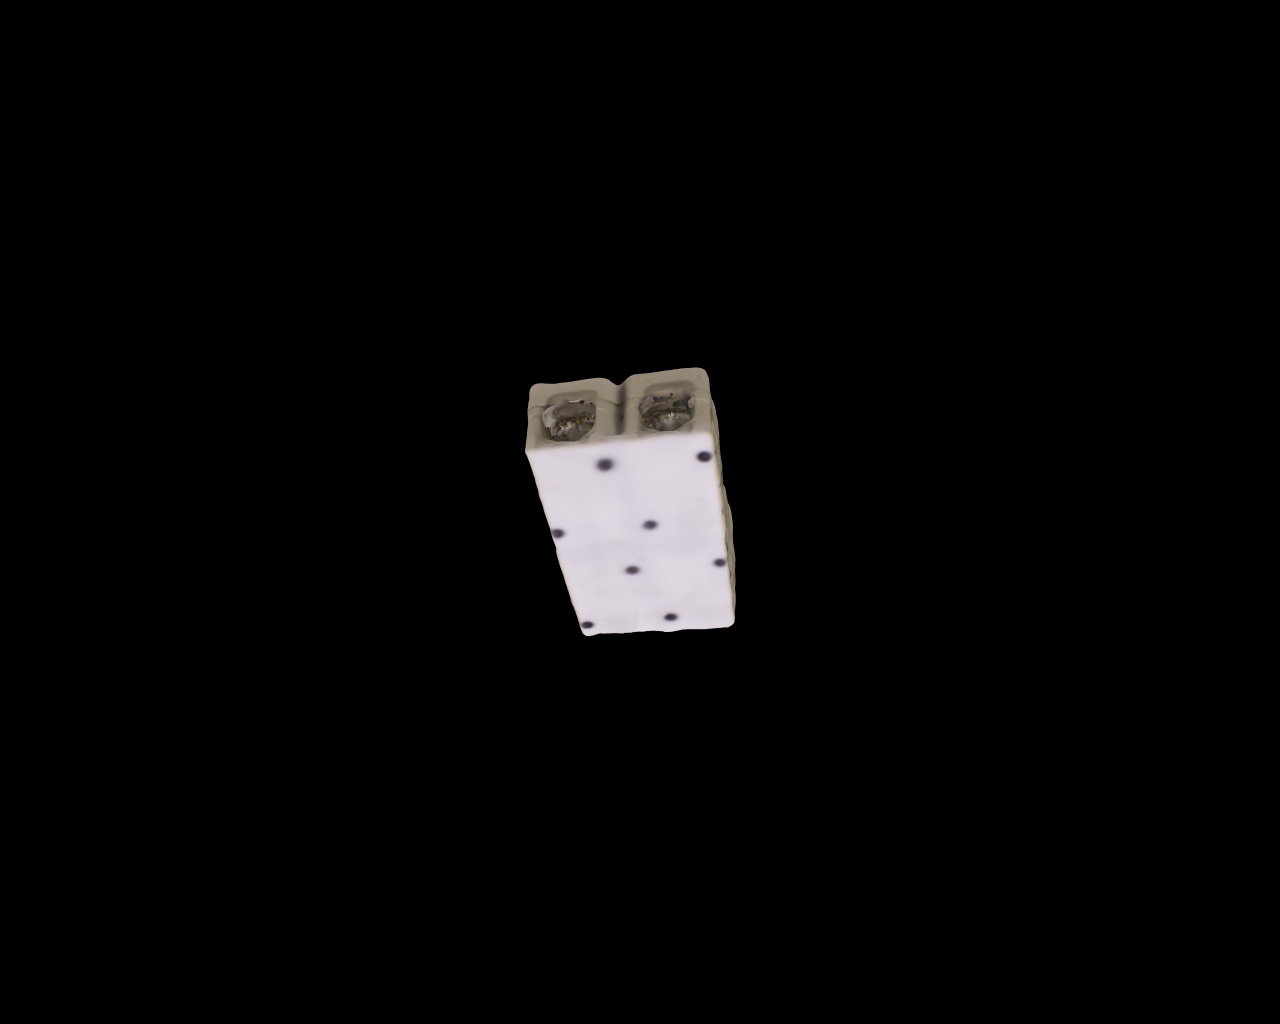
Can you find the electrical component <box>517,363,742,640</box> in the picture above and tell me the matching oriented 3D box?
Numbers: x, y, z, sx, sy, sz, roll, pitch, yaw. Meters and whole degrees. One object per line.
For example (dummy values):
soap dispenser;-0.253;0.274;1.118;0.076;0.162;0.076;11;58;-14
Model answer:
electrical component;0.001;-0.003;0.650;0.105;0.060;0.186;-5;-40;6
